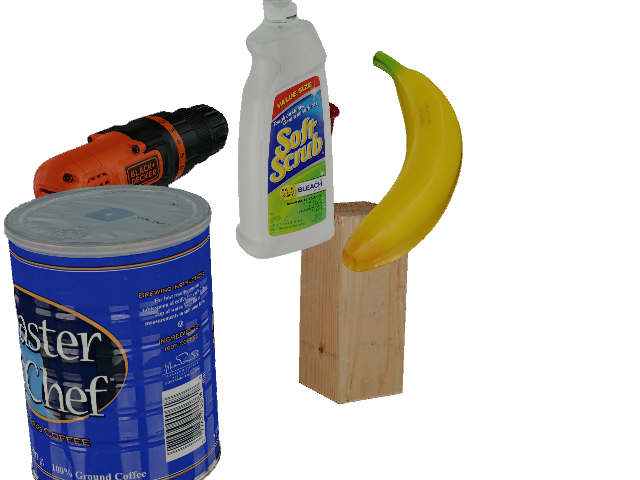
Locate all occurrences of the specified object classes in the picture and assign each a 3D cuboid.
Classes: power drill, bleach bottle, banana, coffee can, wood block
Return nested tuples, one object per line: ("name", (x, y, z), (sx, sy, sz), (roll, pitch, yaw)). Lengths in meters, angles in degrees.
("power drill", (-0.127, 0.002, 0.789), (0.057, 0.188, 0.184), (12, 26, 32))
("bleach bottle", (-0.040, -0.111, 1.036), (0.102, 0.251, 0.068), (-16, 31, -22))
("banana", (0.058, -0.049, 0.703), (0.069, 0.197, 0.037), (7, -42, 3))
("coffee can", (-0.105, 0.051, 0.558), (0.103, 0.140, 0.103), (-1, 18, 0))
("wood block", (0.036, 0.065, 1.191), (0.090, 0.206, 0.091), (-5, 12, -32))

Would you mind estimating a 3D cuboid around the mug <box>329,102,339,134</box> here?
("mug", (-0.023, -0.127, 1.293), (0.093, 0.081, 0.117), (17, 25, 20))
